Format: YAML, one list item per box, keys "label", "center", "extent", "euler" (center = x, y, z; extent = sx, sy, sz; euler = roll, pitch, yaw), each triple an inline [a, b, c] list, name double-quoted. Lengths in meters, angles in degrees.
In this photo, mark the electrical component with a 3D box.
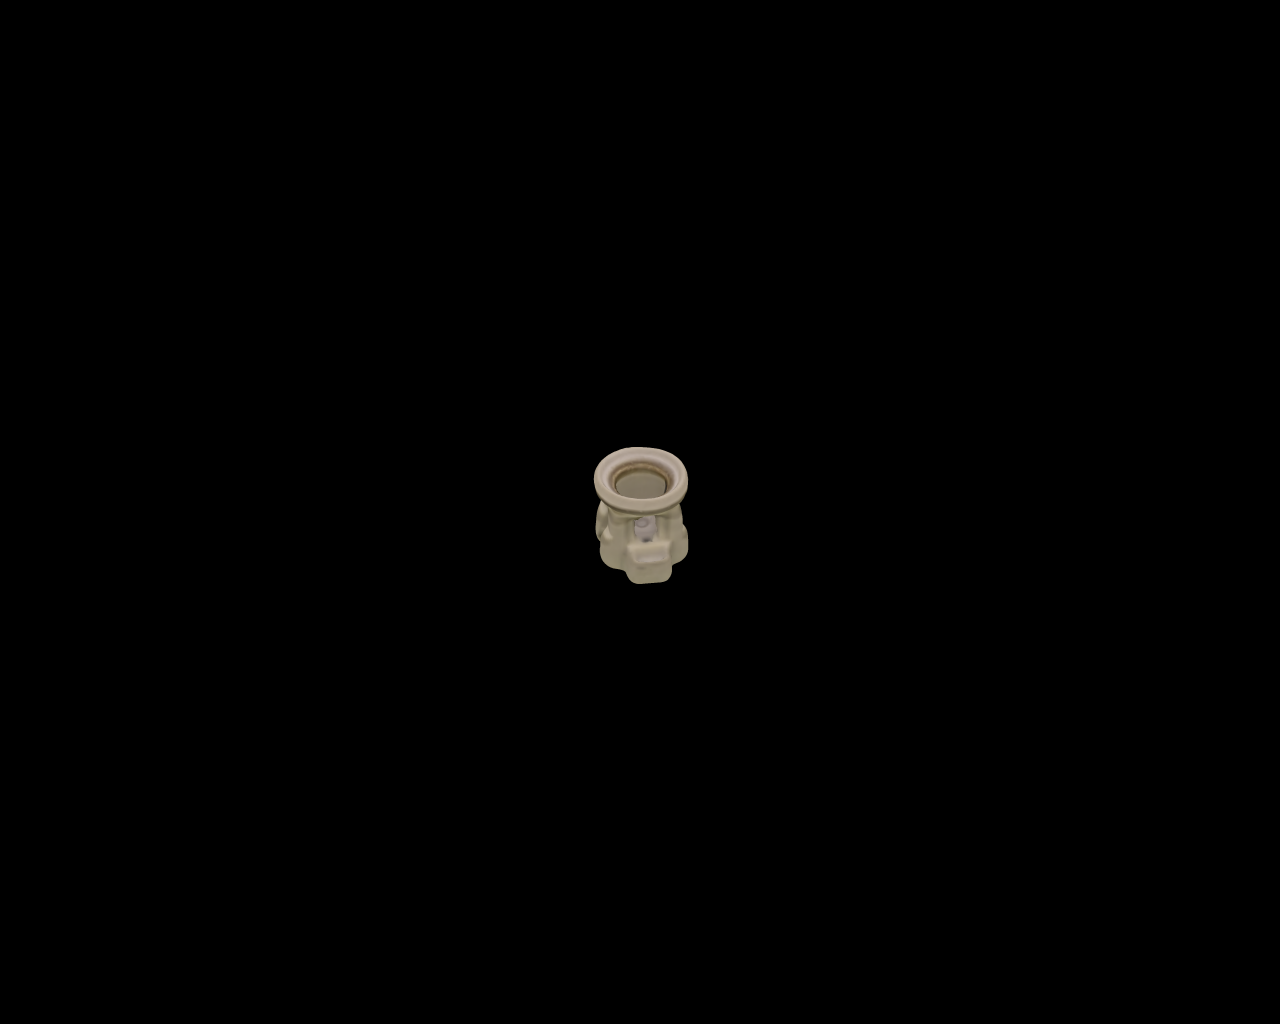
- label: "electrical component"
  center: [0.001, -0.003, 0.650]
  extent: [0.058, 0.056, 0.078]
  euler: [-5, 40, -6]
